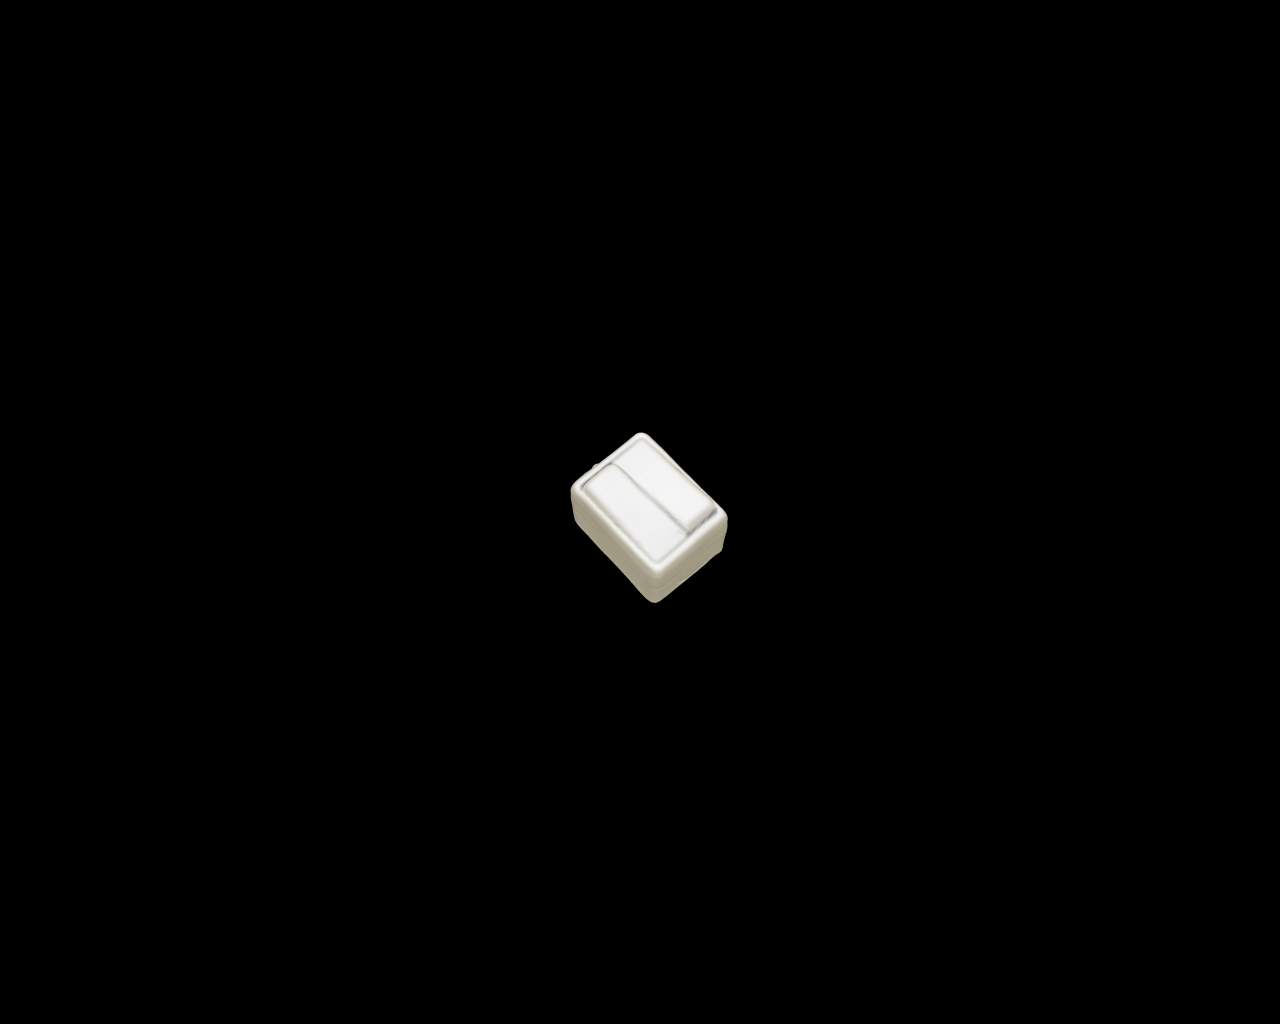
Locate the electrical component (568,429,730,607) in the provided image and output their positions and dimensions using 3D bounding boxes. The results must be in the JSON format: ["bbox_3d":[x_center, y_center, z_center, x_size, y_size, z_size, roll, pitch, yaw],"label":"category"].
[{"bbox_3d":[0.001,-0.003,0.650,0.062,0.096,0.061,-38,-19,-16],"label":"electrical component"}]
